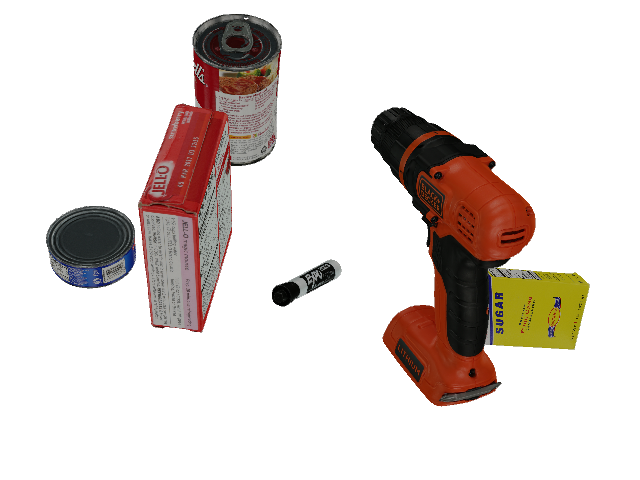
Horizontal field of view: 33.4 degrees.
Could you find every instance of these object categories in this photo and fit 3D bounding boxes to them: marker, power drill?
[{"bbox_3d":[-0.012,0.037,0.947,0.020,0.020,0.121,0,10,23],"label":"marker"},{"bbox_3d":[0.084,0.011,0.783,0.057,0.188,0.185,-12,33,-18],"label":"power drill"}]

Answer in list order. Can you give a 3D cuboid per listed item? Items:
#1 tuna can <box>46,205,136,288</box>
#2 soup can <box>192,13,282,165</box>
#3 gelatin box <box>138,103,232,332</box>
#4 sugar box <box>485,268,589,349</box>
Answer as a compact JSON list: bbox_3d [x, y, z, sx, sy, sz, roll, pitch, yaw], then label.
[{"bbox_3d":[-0.225,0.007,1.052,0.086,0.034,0.086,2,44,-2],"label":"tuna can"},{"bbox_3d":[-0.066,-0.118,0.844,0.068,0.068,0.102,0,-42,-4],"label":"soup can"},{"bbox_3d":[-0.066,-0.010,0.529,0.030,0.073,0.089,7,-43,4],"label":"gelatin box"},{"bbox_3d":[0.238,0.084,1.326,0.176,0.093,0.048,3,19,-15],"label":"sugar box"}]
